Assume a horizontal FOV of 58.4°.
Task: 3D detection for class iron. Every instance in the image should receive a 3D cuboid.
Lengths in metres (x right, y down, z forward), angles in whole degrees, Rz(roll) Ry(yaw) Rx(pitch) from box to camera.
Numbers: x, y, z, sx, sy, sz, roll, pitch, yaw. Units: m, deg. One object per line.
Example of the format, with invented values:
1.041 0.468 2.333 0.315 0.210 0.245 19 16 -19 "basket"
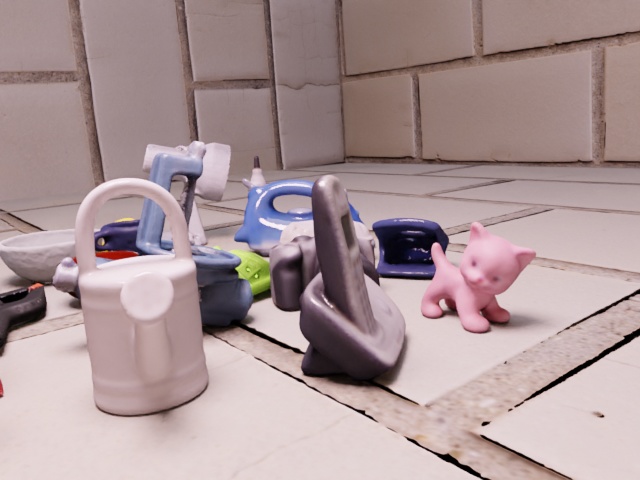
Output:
-0.028 -0.050 1.071 0.258 0.141 0.119 -2 11 7 "iron"

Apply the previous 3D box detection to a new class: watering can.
-0.153 0.044 0.498 0.101 0.194 0.172 -14 15 -42 "watering can"

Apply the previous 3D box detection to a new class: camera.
0.012 0.036 0.728 0.143 0.101 0.136 -6 11 -12 "camera"

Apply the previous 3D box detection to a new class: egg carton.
0.009 0.003 0.974 0.150 0.069 0.107 -7 12 -18 "egg carton"

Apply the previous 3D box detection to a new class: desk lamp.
-0.279 -0.094 1.185 0.203 0.213 0.117 -7 12 -16 "desk lamp"

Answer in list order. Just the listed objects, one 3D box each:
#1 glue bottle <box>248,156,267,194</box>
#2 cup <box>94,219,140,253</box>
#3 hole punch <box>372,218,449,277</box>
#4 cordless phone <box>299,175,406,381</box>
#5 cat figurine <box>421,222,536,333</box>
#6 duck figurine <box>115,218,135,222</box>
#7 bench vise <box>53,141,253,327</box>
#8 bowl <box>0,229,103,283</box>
-0.136 -0.100 1.277 0.037 0.173 0.078 1 12 20 "glue bottle"
-0.309 0.021 0.917 0.091 0.095 0.118 5 14 38 "cup"
0.137 0.005 0.873 0.108 0.091 0.101 1 12 22 "hole punch"
0.031 0.026 0.553 0.094 0.185 0.148 -1 12 12 "cordless phone"
0.172 0.035 0.640 0.067 0.118 0.127 -12 14 -35 "cat figurine"
-0.354 0.003 1.045 0.104 0.086 0.077 -4 11 0 "duck figurine"
-0.179 0.005 0.636 0.208 0.220 0.121 -13 15 -40 "bench vise"
-0.449 0.030 0.968 0.167 0.075 0.167 -3 11 1 "bowl"
